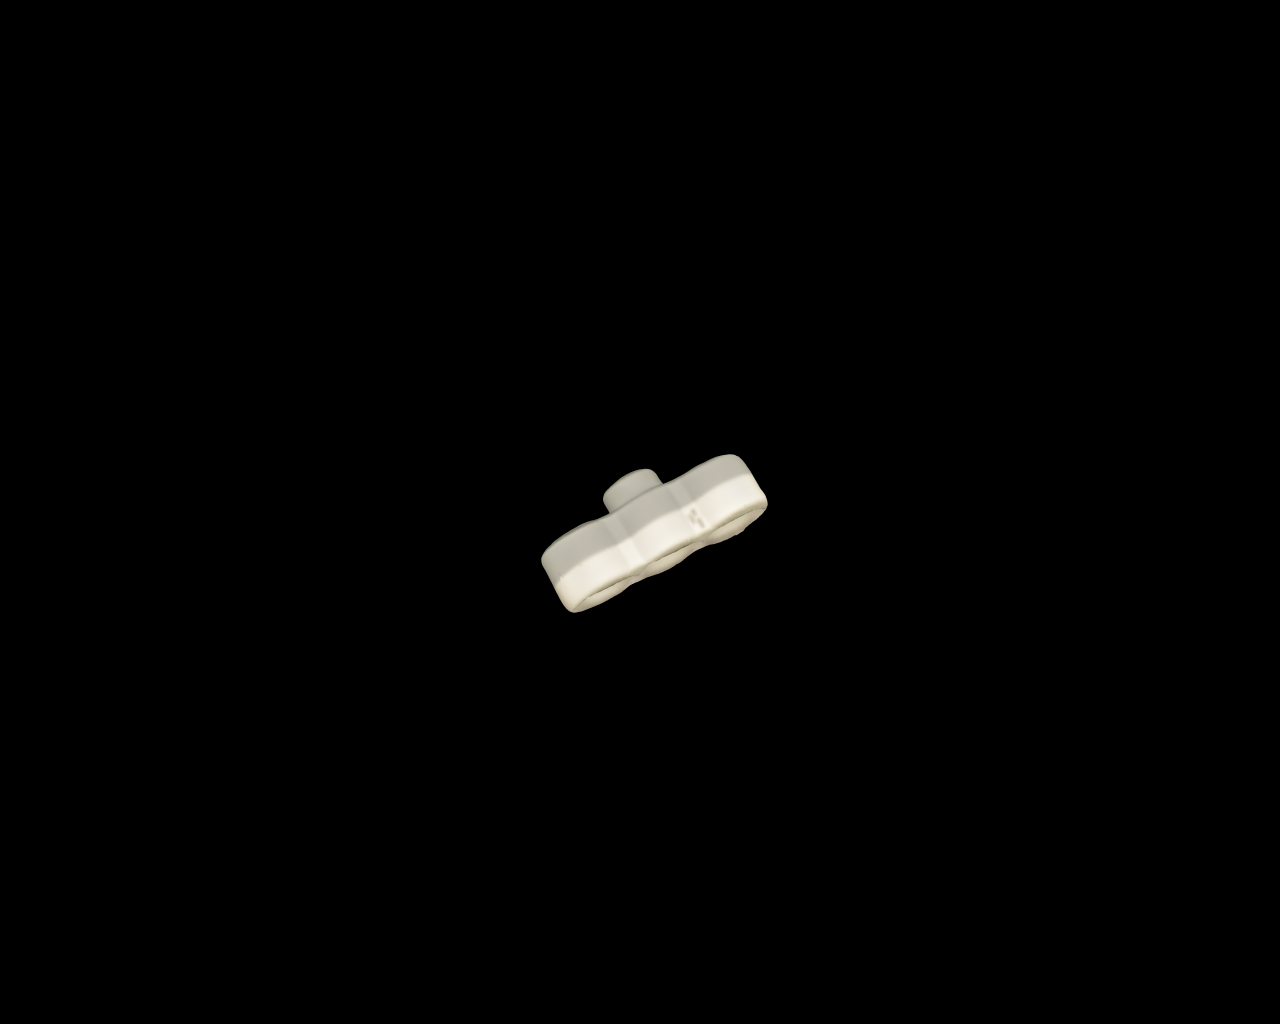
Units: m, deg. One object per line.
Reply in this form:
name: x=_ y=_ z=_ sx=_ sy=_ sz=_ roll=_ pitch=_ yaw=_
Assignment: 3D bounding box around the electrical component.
electrical component: x=0.001 y=-0.003 z=0.650 sx=0.138 sy=0.074 sz=0.052 roll=-27 pitch=-14 yaw=-7
